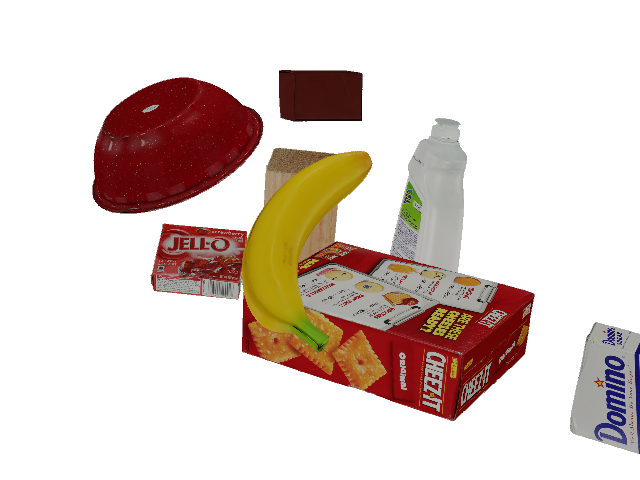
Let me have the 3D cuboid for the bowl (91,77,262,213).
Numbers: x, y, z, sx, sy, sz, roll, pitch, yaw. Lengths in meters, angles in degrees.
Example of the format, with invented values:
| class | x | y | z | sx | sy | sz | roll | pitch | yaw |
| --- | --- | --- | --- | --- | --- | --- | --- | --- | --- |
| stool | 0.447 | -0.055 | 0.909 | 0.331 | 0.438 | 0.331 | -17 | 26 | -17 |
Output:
| class | x | y | z | sx | sy | sz | roll | pitch | yaw |
| --- | --- | --- | --- | --- | --- | --- | --- | --- | --- |
| bowl | -0.133 | -0.092 | 0.913 | 0.162 | 0.055 | 0.162 | -17 | 33 | 11 |

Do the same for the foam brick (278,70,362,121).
| class | x | y | z | sx | sy | sz | roll | pitch | yaw |
| --- | --- | --- | --- | --- | --- | --- | --- | --- | --- |
| foam brick | 0.000 | -0.153 | 1.125 | 0.078 | 0.051 | 0.053 | -3 | 12 | -19 |

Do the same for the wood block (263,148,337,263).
| class | x | y | z | sx | sy | sz | roll | pitch | yaw |
| --- | --- | --- | --- | --- | --- | --- | --- | --- | --- |
| wood block | -0.028 | -0.005 | 1.381 | 0.090 | 0.206 | 0.090 | 6 | 24 | 3 |

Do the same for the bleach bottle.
| class | x | y | z | sx | sy | sz | roll | pitch | yaw |
| --- | --- | --- | --- | --- | --- | --- | --- | --- | --- |
| bleach bottle | 0.123 | -0.009 | 1.193 | 0.068 | 0.251 | 0.103 | 1 | 21 | -23 |

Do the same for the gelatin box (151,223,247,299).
| class | x | y | z | sx | sy | sz | roll | pitch | yaw |
| --- | --- | --- | --- | --- | --- | --- | --- | --- | --- |
| gelatin box | -0.122 | 0.020 | 1.082 | 0.089 | 0.030 | 0.073 | 6 | 45 | -1 |

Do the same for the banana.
| class | x | y | z | sx | sy | sz | roll | pitch | yaw |
| --- | --- | --- | --- | --- | --- | --- | --- | --- | --- |
| banana | -0.013 | -0.002 | 0.736 | 0.069 | 0.197 | 0.037 | 20 | -45 | -4 |

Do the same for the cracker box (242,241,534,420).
| class | x | y | z | sx | sy | sz | roll | pitch | yaw |
| --- | --- | --- | --- | --- | --- | --- | --- | --- | --- |
| cracker box | 0.061 | 0.075 | 0.963 | 0.214 | 0.072 | 0.163 | 15 | 23 | 28 |

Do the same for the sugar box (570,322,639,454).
| class | x | y | z | sx | sy | sz | roll | pitch | yaw |
| --- | --- | --- | --- | --- | --- | --- | --- | --- | --- |
| sugar box | 0.297 | 0.136 | 0.863 | 0.176 | 0.093 | 0.048 | 13 | 25 | 20 |
